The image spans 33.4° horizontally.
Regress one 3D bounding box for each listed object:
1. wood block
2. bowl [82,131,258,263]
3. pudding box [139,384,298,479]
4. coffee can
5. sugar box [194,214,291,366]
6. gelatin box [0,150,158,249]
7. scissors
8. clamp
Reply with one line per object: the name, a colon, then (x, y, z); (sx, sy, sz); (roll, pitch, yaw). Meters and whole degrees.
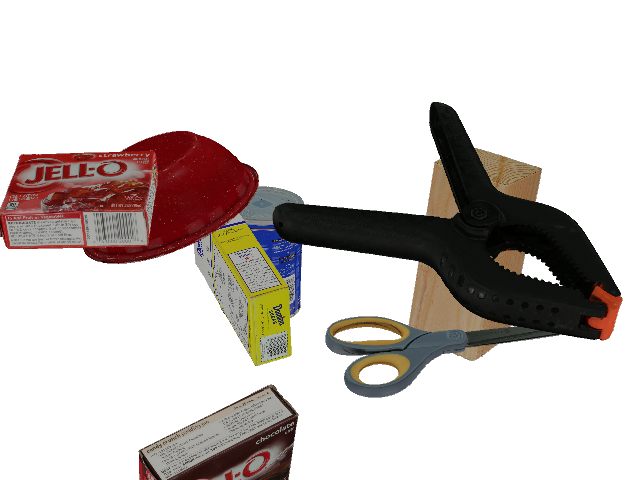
wood block: (0.169, 0.014, 1.178); (0.090, 0.206, 0.090); (21, 26, 31)
bowl: (-0.136, -0.047, 0.900); (0.162, 0.055, 0.162); (-17, 27, 9)
pudding box: (-0.073, 0.162, 0.757); (0.113, 0.090, 0.039); (-25, 54, -30)
coffee can: (-0.073, 0.017, 1.309); (0.103, 0.140, 0.103); (2, 26, -1)
sugar box: (-0.081, 0.035, 1.077); (0.048, 0.093, 0.176); (-14, 40, -17)
gelatin box: (-0.149, -0.027, 0.665); (0.089, 0.030, 0.073); (-1, 33, -2)
scissors: (0.103, 0.095, 0.877); (0.202, 0.016, 0.096); (4, 38, 5)
clamp: (0.085, -0.001, 0.655); (0.164, 0.036, 0.210); (-30, 52, -26)
